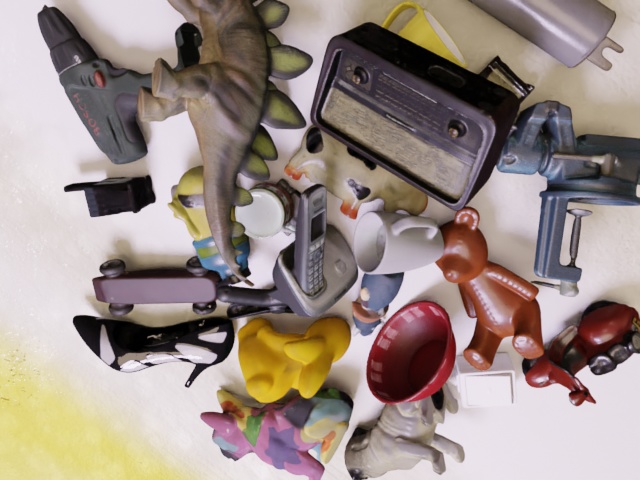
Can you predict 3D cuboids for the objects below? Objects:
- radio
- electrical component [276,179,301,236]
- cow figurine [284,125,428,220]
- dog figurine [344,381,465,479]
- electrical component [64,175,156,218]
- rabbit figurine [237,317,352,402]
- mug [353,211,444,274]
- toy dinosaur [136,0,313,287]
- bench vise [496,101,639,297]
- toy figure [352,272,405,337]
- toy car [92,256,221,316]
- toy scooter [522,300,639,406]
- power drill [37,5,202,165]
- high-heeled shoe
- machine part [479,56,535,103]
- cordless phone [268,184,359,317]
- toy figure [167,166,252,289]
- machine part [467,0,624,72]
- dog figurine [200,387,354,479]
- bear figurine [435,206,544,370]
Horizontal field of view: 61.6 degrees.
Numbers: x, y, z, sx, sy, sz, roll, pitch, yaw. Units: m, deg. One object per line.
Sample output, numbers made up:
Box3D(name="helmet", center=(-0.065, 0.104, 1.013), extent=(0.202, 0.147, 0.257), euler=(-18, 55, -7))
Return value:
Box3D(name="radio", center=(0.105, -0.150, 0.632), extent=(0.230, 0.073, 0.131), euler=(33, 139, 17))
Box3D(name="electrical component", center=(-0.040, -0.042, 0.794), extent=(0.094, 0.021, 0.063), euler=(45, 108, -6))
Box3D(name="cow figurine", center=(0.063, -0.096, 0.735), extent=(0.195, 0.085, 0.127), euler=(33, 115, -3))
Box3D(name="dog figurine", center=(0.112, 0.289, 0.852), extent=(0.191, 0.121, 0.172), euler=(-16, 64, 34))
Box3D(name="electrical component", center=(-0.316, -0.065, 0.797), extent=(0.119, 0.075, 0.047), euler=(-6, 106, 5))
Box3D(name="rabbit figurine", center=(-0.033, 0.165, 0.808), extent=(0.173, 0.162, 0.121), euler=(-21, 92, -4))
Box3D(name="mug", center=(0.113, -0.002, 0.703), extent=(0.107, 0.081, 0.109), euler=(2, 149, -29))
Box3D(name="toy dinosaur", center=(-0.114, -0.178, 0.660), extent=(0.198, 0.105, 0.470), euler=(6, 95, -28))
Box3D(name="bench vise", center=(0.308, -0.049, 0.686), extent=(0.224, 0.129, 0.240), euler=(5, 93, -9))
Box3D(name="toy figure", center=(0.081, 0.086, 0.789), extent=(0.064, 0.058, 0.154), euler=(7, 137, -11))
Box3D(name="toy car", center=(-0.253, 0.071, 0.844), extent=(0.202, 0.053, 0.089), euler=(-2, 118, 5))
Box3D(name="toy scooter", center=(0.373, 0.165, 0.746), extent=(0.184, 0.135, 0.075), euler=(-39, 97, 16))
Box3D(name="power drill", center=(-0.259, -0.229, 0.735), extent=(0.207, 0.086, 0.231), euler=(-15, 106, 8))
Box3D(name="high-heeled shoe", center=(-0.264, 0.141, 0.857), extent=(0.249, 0.086, 0.145), euler=(28, 105, -6))
Box3D(name="machine part", center=(0.210, -0.168, 0.713), extent=(0.084, 0.039, 0.139), euler=(35, 107, -13))
Box3D(name="cordless phone", center=(-0.001, -0.002, 0.729), extent=(0.089, 0.146, 0.184), euler=(22, 123, 25))
Box3D(name="toy figure", center=(-0.151, -0.021, 0.788), extent=(0.089, 0.082, 0.180), euler=(-23, 99, 2))
Box3D(name="machine part", center=(0.260, -0.285, 0.646), extent=(0.243, 0.079, 0.079), euler=(33, 109, -2))
Box3D(name="dog figurine", center=(-0.075, 0.290, 0.865), extent=(0.219, 0.108, 0.191), euler=(24, 110, 2))
Box3D(name="bear figurine", center=(0.216, 0.063, 0.740), extent=(0.195, 0.132, 0.120), euler=(47, 136, -15))
